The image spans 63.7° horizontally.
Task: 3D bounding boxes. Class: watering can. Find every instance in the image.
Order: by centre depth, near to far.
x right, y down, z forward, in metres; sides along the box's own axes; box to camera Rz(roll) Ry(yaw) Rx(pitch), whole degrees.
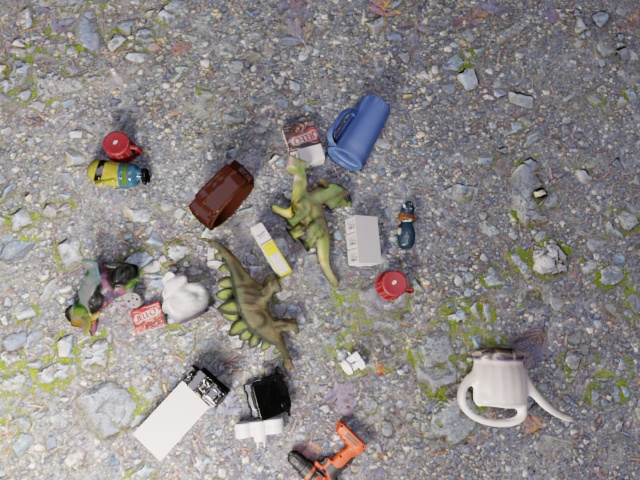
[{"bbox_3d":[0.578,0.438,1.536,0.348,0.103,0.227,3,77,-4],"label":"watering can"}]

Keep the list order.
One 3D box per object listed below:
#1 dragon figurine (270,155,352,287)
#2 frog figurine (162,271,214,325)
[{"bbox_3d":[0.005,-0.081,1.613,0.245,0.122,0.408,-40,100,-16],"label":"dragon figurine"},{"bbox_3d":[-0.401,0.160,1.508,0.137,0.123,0.159,-28,93,9],"label":"frog figurine"}]
